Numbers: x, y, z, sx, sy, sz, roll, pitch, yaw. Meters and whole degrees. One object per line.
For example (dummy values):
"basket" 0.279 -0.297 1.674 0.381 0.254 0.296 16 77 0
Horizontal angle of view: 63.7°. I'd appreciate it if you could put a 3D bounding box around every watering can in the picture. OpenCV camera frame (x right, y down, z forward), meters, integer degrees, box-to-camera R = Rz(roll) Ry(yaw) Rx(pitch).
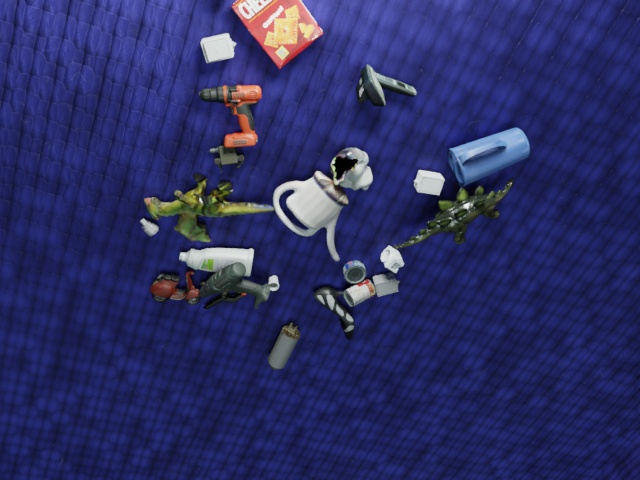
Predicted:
"watering can" 0.005 -0.088 1.740 0.222 0.106 0.344 -42 113 17

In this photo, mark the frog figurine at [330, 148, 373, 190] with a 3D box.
"frog figurine" 0.115 -0.231 1.694 0.159 0.124 0.136 7 117 -52

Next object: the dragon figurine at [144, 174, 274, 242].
"dragon figurine" -0.381 -0.083 1.724 0.409 0.125 0.237 17 134 -14
